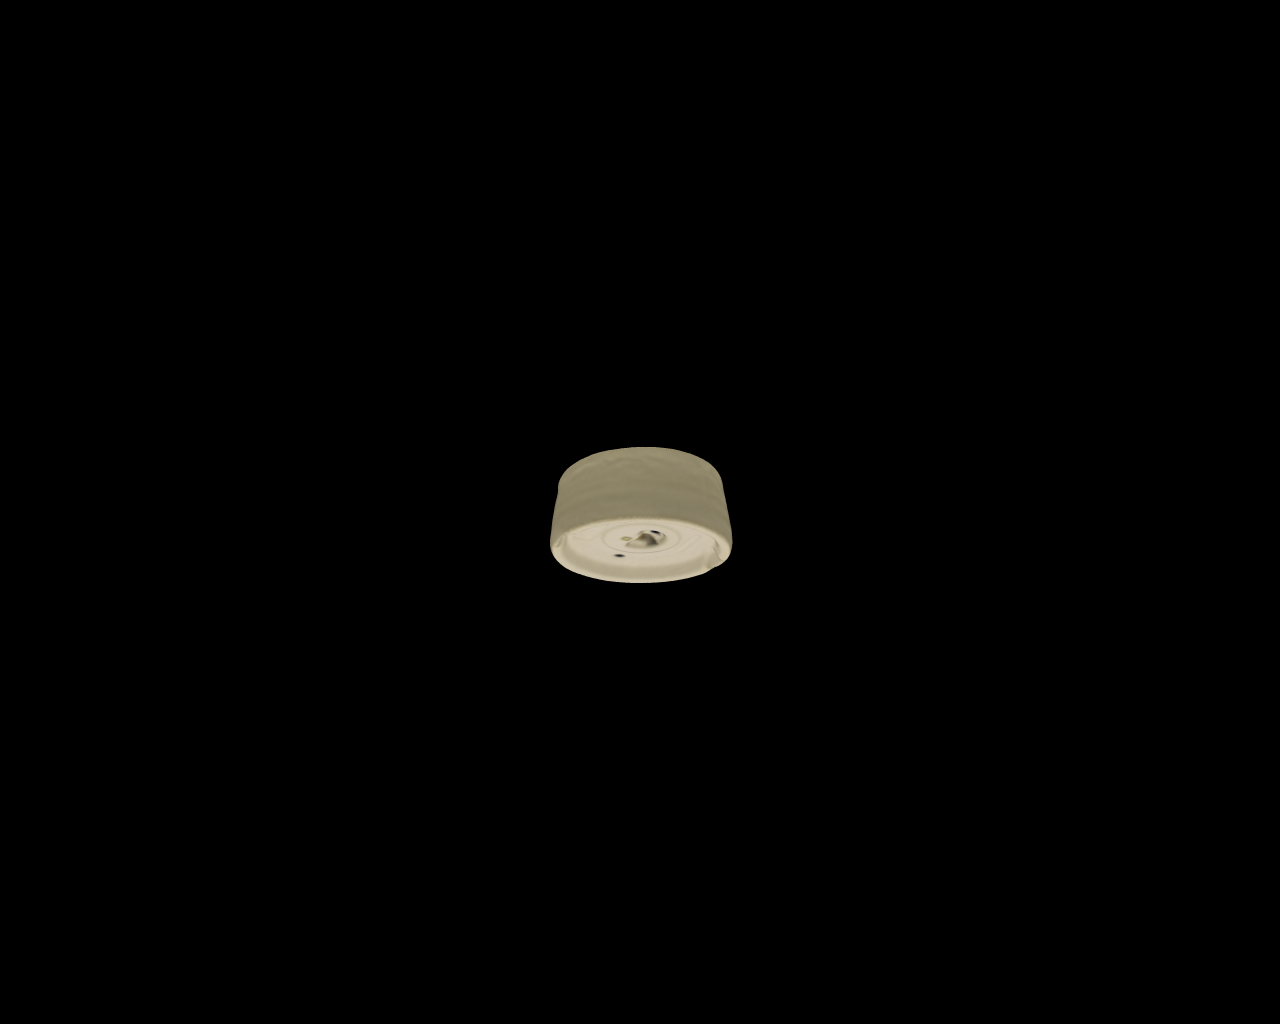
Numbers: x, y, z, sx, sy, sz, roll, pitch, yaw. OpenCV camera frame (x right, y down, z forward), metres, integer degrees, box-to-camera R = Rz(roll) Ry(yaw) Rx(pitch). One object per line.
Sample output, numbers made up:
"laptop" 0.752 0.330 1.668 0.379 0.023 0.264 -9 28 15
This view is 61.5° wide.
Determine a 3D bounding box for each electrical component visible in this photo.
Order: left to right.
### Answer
"electrical component" 0.001 -0.003 0.650 0.108 0.060 0.108 0 -23 0
